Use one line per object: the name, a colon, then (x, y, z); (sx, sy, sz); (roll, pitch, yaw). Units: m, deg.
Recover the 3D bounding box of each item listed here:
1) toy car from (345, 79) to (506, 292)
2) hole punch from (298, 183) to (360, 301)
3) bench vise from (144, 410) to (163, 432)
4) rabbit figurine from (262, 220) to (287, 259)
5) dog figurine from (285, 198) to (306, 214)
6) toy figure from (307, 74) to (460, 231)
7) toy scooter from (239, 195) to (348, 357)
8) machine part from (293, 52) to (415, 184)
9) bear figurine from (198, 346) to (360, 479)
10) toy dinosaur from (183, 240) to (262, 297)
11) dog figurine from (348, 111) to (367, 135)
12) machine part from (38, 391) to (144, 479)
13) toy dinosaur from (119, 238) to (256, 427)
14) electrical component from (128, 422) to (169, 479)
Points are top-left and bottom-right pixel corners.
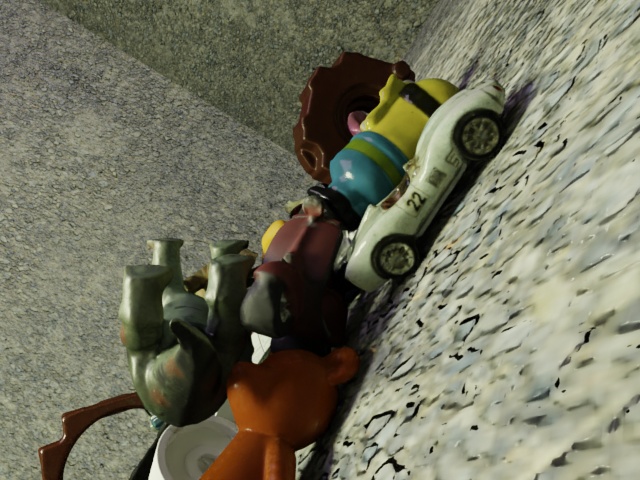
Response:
toy car: (0.086, -0.044, 0.451); (0.201, 0.056, 0.073); (-58, 5, 16)
hole punch: (0.029, 0.011, 0.622); (0.142, 0.092, 0.116); (-53, 42, 36)
bench vise: (-0.204, 0.260, 0.932); (0.240, 0.129, 0.223); (-36, -6, 1)
rabbit figurine: (-0.002, -0.002, 0.772); (0.173, 0.122, 0.162); (-39, 2, 10)
dog figurine: (-0.008, 0.005, 0.977); (0.172, 0.121, 0.191); (-61, 19, 12)
toy figure: (0.073, -0.083, 0.528); (0.180, 0.089, 0.082); (-48, -27, -15)
toy scooter: (-0.013, 0.039, 0.502); (0.183, 0.075, 0.135); (63, -140, -62)
machine part: (0.054, -0.140, 0.654); (0.179, 0.179, 0.056); (-60, 7, -12)
bear figurine: (-0.057, 0.146, 0.383); (0.120, 0.131, 0.196); (-18, 40, 45)
toy dinosaur: (-0.187, 0.114, 0.961); (0.198, 0.105, 0.471); (-35, -6, -38)
dog figurine: (0.070, -0.141, 0.945); (0.108, 0.192, 0.219); (-42, -24, 4)
machine part: (-0.259, 0.313, 0.729); (0.201, 0.201, 0.087); (-12, -11, -26)
toy dinosaur: (-0.120, 0.101, 0.512); (0.405, 0.131, 0.192); (-109, 17, -81)
electrical component: (-0.175, 0.303, 0.653); (0.058, 0.115, 0.134); (-58, 3, 38)
